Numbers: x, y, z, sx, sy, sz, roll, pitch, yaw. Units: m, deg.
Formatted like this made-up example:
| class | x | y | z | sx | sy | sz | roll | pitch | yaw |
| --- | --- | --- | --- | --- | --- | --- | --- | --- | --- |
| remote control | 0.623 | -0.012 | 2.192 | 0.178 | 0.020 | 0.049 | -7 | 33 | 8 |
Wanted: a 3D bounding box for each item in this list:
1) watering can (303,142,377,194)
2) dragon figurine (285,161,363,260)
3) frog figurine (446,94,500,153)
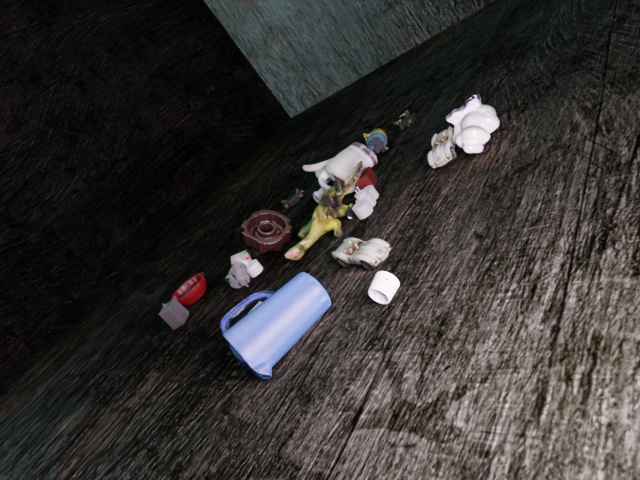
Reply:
| class | x | y | z | sx | sy | sz | roll | pitch | yaw |
| --- | --- | --- | --- | --- | --- | --- | --- | --- | --- |
| watering can | 0.076 | -0.278 | 1.918 | 0.225 | 0.102 | 0.353 | -41 | 37 | -6 |
| dragon figurine | 0.005 | -0.083 | 1.657 | 0.239 | 0.121 | 0.419 | -31 | 20 | 45 |
| frog figurine | 0.437 | -0.305 | 1.444 | 0.136 | 0.121 | 0.163 | -23 | 58 | 17 |
